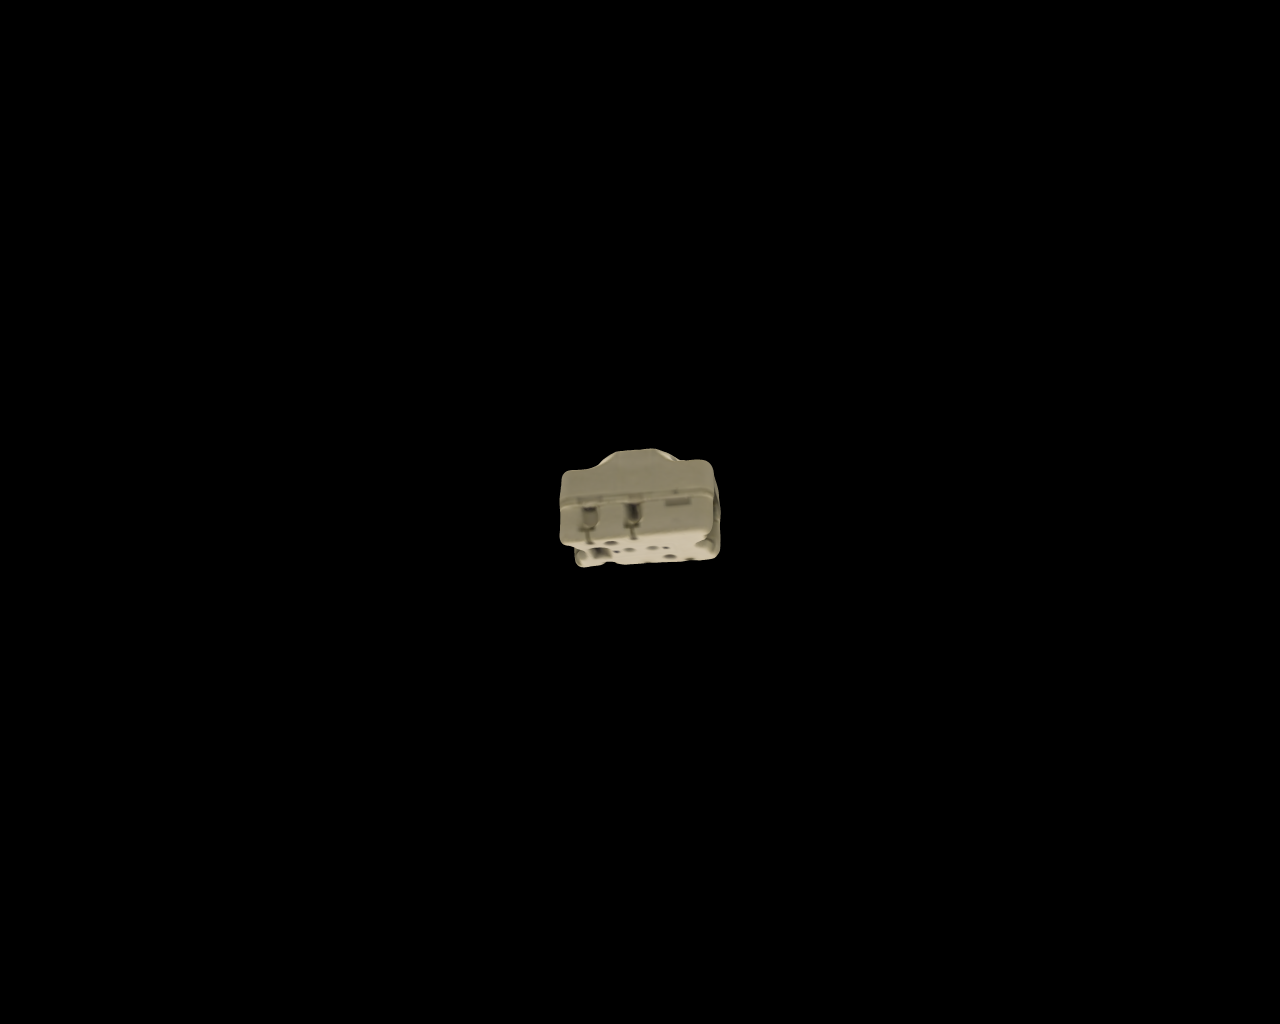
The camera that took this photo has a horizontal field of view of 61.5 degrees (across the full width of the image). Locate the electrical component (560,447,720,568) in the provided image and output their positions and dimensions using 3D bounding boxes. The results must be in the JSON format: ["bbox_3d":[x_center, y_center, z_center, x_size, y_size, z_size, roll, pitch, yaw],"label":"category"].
[{"bbox_3d":[0.001,-0.003,0.650,0.089,0.056,0.050,-4,-24,9],"label":"electrical component"}]
